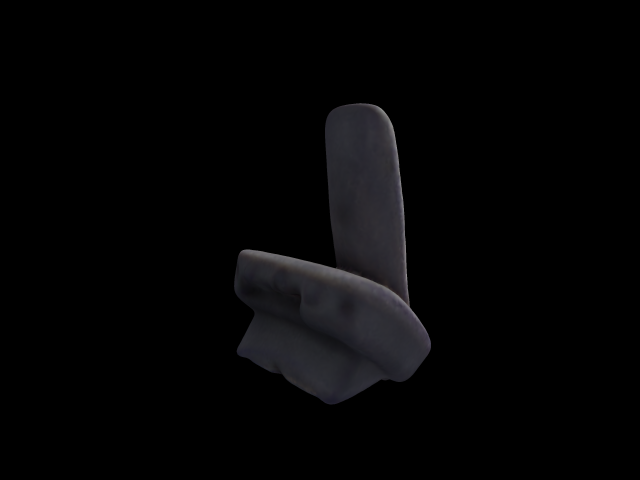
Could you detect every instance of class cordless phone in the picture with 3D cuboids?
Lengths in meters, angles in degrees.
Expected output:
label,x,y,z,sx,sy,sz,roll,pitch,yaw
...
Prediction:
label,x,y,z,sx,sy,sz,roll,pitch,yaw
cordless phone,0.004,0.001,0.400,0.147,0.185,0.094,10,15,42
